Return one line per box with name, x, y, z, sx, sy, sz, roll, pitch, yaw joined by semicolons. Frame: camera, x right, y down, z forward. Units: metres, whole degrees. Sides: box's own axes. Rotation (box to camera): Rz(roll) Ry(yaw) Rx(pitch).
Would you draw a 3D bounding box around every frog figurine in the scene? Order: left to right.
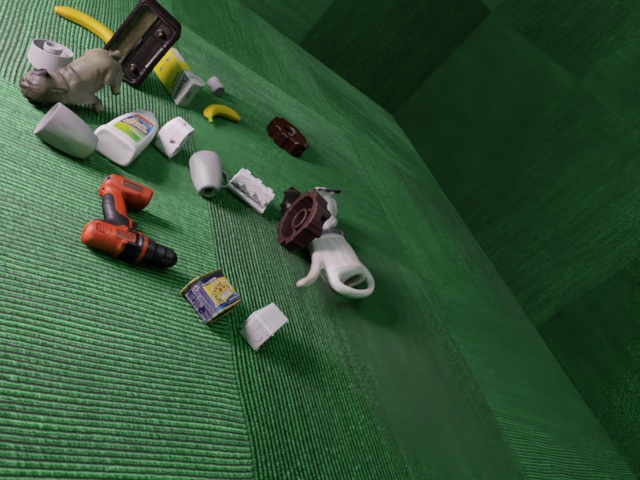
frog figurine;0.005;-0.084;1.667;0.137;0.122;0.161;15;73;-63

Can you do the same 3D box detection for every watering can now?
watering can;0.026;0.063;1.428;0.346;0.102;0.228;13;39;-49
